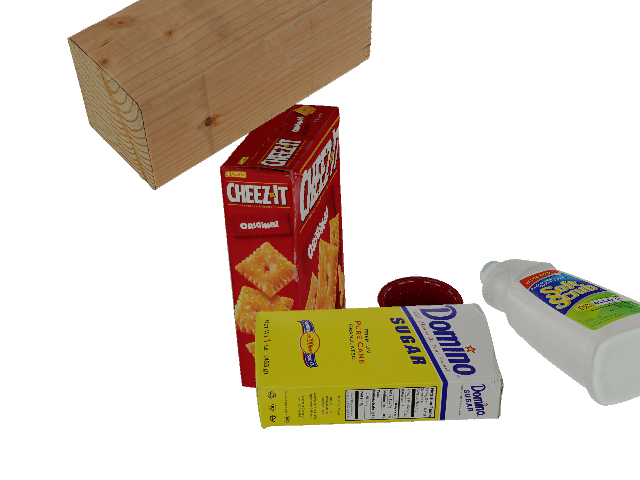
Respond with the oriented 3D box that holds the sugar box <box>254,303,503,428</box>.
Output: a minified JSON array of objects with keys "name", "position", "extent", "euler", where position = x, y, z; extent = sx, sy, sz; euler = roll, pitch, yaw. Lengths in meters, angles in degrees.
[{"name":"sugar box","position":[0.040,0.091,0.795],"extent":[0.176,0.048,0.093],"euler":[-5,35,-1]}]

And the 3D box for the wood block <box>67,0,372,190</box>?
[{"name":"wood block","position":[-0.067,-0.141,0.786],"extent":[0.205,0.090,0.091],"euler":[-34,-30,-23]}]

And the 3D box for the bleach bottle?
[{"name":"bleach bottle","position":[0.223,0.070,1.010],"extent":[0.102,0.068,0.251],"euler":[-14,21,-20]}]

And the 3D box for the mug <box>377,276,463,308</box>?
[{"name":"mug","position":[0.116,0.103,1.170],"extent":[0.093,0.081,0.117],"euler":[-24,40,-35]}]

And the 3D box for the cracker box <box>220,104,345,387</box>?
[{"name":"cracker box","position":[-0.026,0.003,0.963],"extent":[0.072,0.214,0.164],"euler":[4,27,13]}]
